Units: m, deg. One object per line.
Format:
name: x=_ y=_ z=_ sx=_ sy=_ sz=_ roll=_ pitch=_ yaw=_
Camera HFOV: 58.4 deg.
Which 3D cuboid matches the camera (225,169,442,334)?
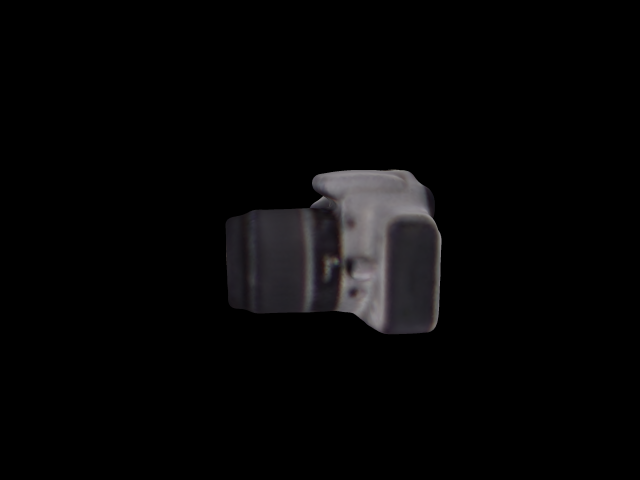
camera: x=0.004 y=0.001 z=0.400 sx=0.137 sy=0.101 sz=0.143 roll=-1 pitch=7 yaw=-9
